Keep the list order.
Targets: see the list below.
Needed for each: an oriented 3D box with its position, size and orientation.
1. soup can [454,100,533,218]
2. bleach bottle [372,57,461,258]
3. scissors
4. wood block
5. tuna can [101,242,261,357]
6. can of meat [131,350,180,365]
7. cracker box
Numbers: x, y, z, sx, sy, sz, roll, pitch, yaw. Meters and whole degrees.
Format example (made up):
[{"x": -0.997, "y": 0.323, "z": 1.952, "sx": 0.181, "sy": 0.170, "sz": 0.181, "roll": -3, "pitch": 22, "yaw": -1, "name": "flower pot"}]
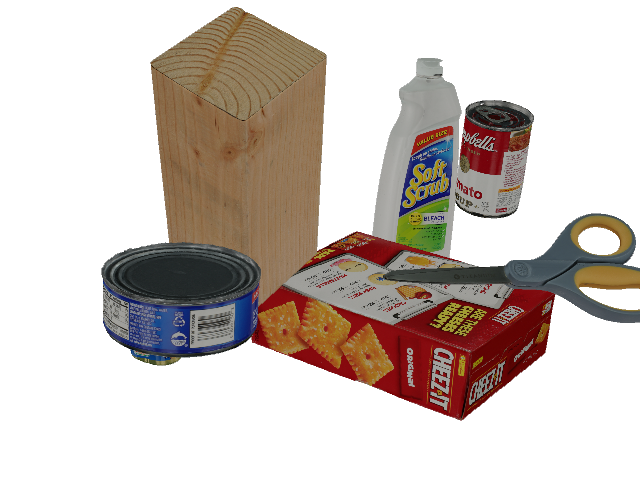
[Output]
[{"x": 0.174, "y": -0.082, "z": 1.082, "sx": 0.068, "sy": 0.102, "sz": 0.068, "roll": 2, "pitch": 31, "yaw": -2, "name": "soup can"}, {"x": 0.113, "y": -0.090, "z": 1.269, "sx": 0.102, "sy": 0.251, "sz": 0.068, "roll": -3, "pitch": 19, "yaw": -18, "name": "bleach bottle"}, {"x": 0.145, "y": 0.010, "z": 0.746, "sx": 0.201, "sy": 0.096, "sz": 0.016, "roll": 12, "pitch": -38, "yaw": -5, "name": "scissors"}, {"x": -0.060, "y": -0.054, "z": 0.802, "sx": 0.090, "sy": 0.206, "sz": 0.090, "roll": 33, "pitch": 55, "yaw": 24, "name": "wood block"}, {"x": -0.076, "y": 0.031, "z": 0.581, "sx": 0.086, "sy": 0.034, "sz": 0.086, "roll": 3, "pitch": 20, "yaw": -1, "name": "tuna can"}, {"x": -0.147, "y": 0.061, "z": 1.036, "sx": 0.057, "sy": 0.084, "sz": 0.102, "roll": 9, "pitch": 27, "yaw": 21, "name": "can of meat"}, {"x": 0.072, "y": 0.068, "z": 0.934, "sx": 0.214, "sy": 0.072, "sz": 0.163, "roll": 17, "pitch": 25, "yaw": 32, "name": "cracker box"}]
